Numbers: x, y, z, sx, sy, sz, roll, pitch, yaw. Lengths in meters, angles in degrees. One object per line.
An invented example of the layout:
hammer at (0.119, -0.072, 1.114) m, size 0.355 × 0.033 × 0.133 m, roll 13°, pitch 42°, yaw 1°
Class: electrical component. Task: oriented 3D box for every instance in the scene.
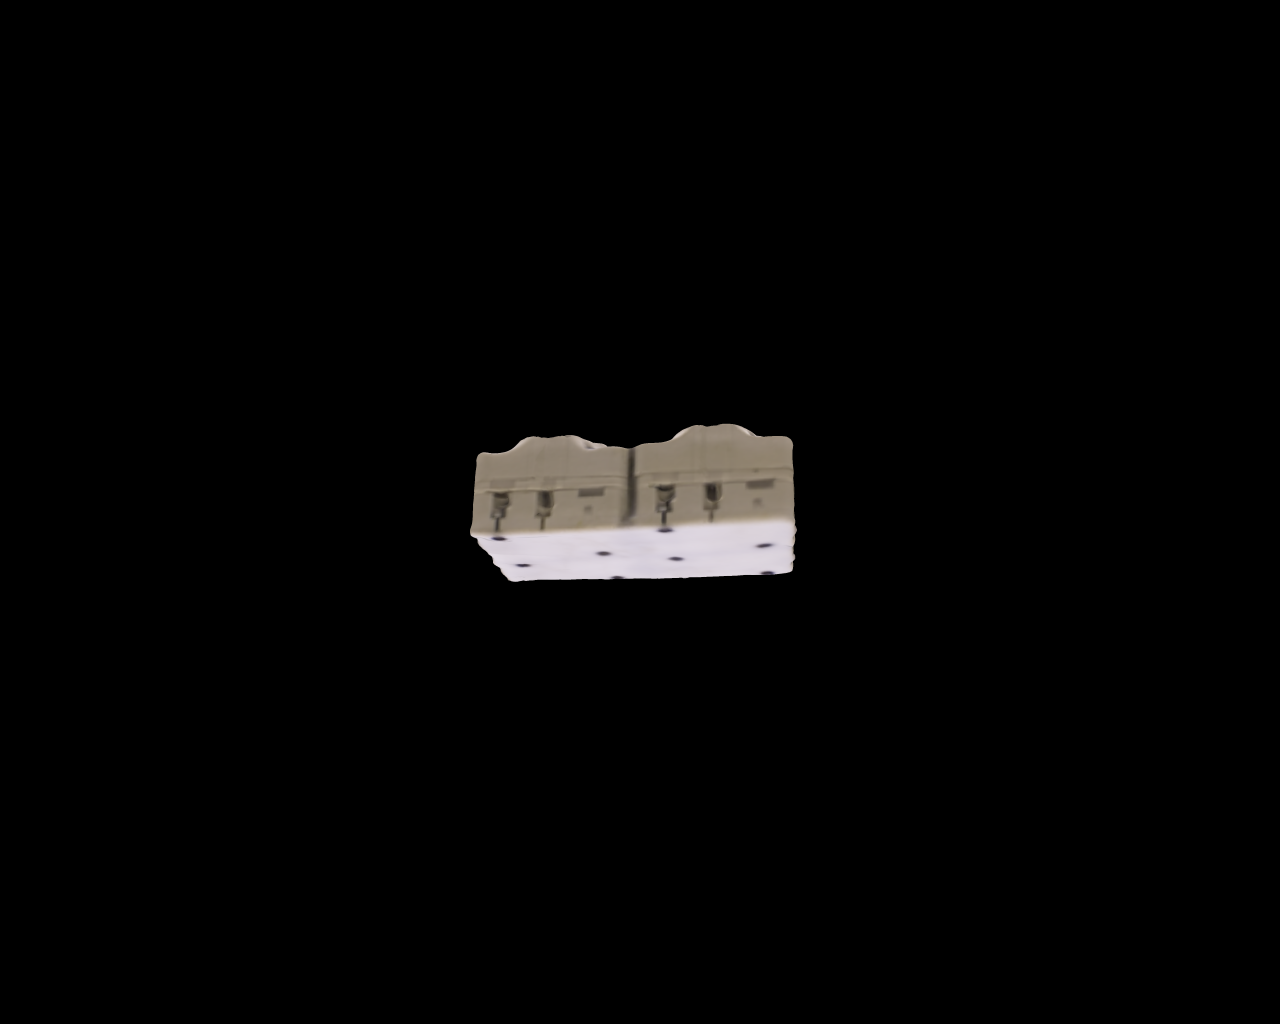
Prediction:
electrical component at (0.001, -0.003, 0.650) m, size 0.186 × 0.060 × 0.105 m, roll -2°, pitch -19°, yaw 7°
